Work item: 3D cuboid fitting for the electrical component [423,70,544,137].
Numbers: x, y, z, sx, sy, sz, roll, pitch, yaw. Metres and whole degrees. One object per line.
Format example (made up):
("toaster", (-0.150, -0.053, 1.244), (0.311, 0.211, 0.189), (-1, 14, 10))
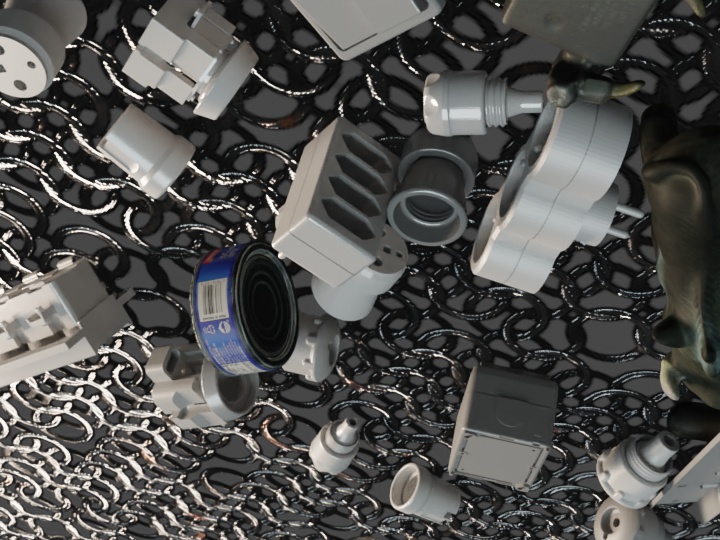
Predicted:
("electrical component", (0.066, -0.088, 0.566), (0.061, 0.035, 0.035), (1, 138, 12))

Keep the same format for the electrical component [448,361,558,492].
("electrical component", (0.102, 0.114, 0.774), (0.062, 0.061, 0.096), (12, 148, 4))

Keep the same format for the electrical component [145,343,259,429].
("electrical component", (-0.113, 0.085, 0.806), (0.057, 0.058, 0.078), (-10, 134, 31))

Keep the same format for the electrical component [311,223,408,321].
("electrical component", (0.000, 0.000, 0.680), (0.045, 0.045, 0.055), (26, 139, -12))

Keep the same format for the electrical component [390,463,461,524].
("electrical component", (0.054, 0.185, 0.884), (0.046, 0.040, 0.040), (29, 139, -25))

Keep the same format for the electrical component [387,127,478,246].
("electrical component", (0.042, -0.048, 0.604), (0.045, 0.055, 0.045), (9, 140, 7))

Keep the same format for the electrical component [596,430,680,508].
("electrical component", (0.206, 0.140, 0.781), (0.048, 0.048, 0.062), (24, 132, -11))

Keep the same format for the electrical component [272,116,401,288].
("electrical component", (-0.023, -0.031, 0.621), (0.047, 0.083, 0.076), (34, 136, -21))

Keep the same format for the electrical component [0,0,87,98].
("electrical component", (-0.178, -0.126, 0.581), (0.045, 0.055, 0.045), (9, 140, 7))

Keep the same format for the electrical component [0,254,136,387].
("electrical component", (-0.234, 0.038, 0.781), (0.121, 0.078, 0.063), (-19, 108, 34))

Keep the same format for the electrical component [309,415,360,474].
("electrical component", (-0.016, 0.135, 0.850), (0.035, 0.035, 0.061), (22, 137, -8))

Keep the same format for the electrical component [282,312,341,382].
("electrical component", (-0.047, 0.050, 0.755), (0.062, 0.048, 0.048), (11, 140, 15))

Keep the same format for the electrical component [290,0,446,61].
("electrical component", (-0.008, -0.152, 0.493), (0.062, 0.061, 0.096), (-20, 129, 35))

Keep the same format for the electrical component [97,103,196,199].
("electrical component", (-0.128, -0.072, 0.642), (0.046, 0.040, 0.040), (38, 135, -17))

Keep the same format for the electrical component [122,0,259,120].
("electrical component", (-0.088, -0.113, 0.577), (0.055, 0.048, 0.066), (35, 137, -12))

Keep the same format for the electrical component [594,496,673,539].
("electrical component", (0.221, 0.207, 0.854), (0.062, 0.048, 0.048), (25, 140, -26))

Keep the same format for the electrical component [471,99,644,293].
("electrical component", (0.119, -0.036, 0.595), (0.074, 0.052, 0.138), (18, 141, -5))
